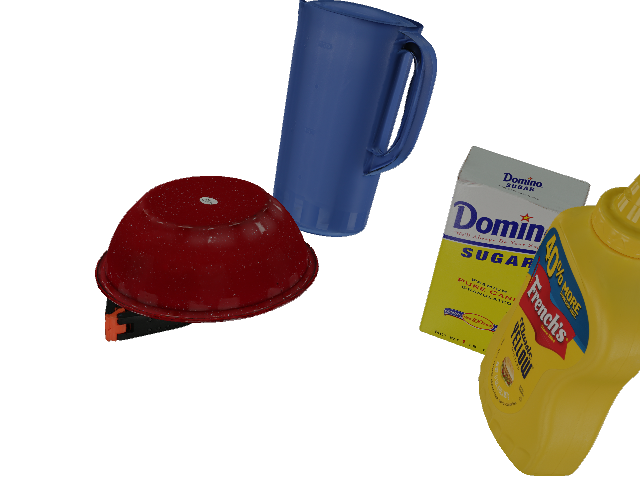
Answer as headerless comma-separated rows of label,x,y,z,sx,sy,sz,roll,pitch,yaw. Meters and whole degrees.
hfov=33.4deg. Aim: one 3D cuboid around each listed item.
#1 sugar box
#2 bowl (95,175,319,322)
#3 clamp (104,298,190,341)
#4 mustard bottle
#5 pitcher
sugar box,0.137,0.017,0.824,0.093,0.176,0.048,19,49,12
bowl,-0.081,-0.004,0.764,0.162,0.055,0.162,1,26,0
clamp,-0.138,0.030,1.008,0.165,0.036,0.209,25,36,28
mustard bottle,0.143,0.039,0.580,0.058,0.096,0.192,4,-45,-12
pitcher,0.028,-0.128,1.141,0.145,0.243,0.149,10,18,-6
